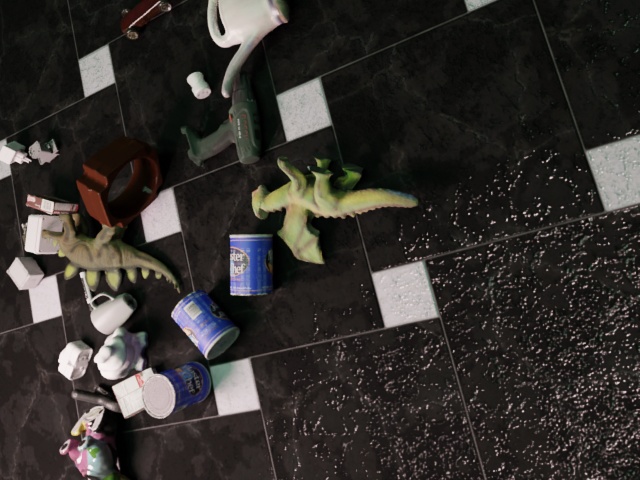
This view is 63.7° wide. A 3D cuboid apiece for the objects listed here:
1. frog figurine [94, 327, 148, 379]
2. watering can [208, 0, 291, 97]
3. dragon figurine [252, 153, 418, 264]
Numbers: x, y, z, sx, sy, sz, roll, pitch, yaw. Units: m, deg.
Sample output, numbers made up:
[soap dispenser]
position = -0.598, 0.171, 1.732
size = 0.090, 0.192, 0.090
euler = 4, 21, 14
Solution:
[frog figurine]
position = -0.535, 0.298, 1.340
size = 0.123, 0.159, 0.136
euler = 26, 99, 23
[watering can]
position = -0.171, -0.527, 1.253
size = 0.223, 0.103, 0.352
euler = -15, 73, 21
[dragon figurine]
position = 0.004, -0.059, 1.179
size = 0.413, 0.123, 0.239
euler = 25, 115, 25
